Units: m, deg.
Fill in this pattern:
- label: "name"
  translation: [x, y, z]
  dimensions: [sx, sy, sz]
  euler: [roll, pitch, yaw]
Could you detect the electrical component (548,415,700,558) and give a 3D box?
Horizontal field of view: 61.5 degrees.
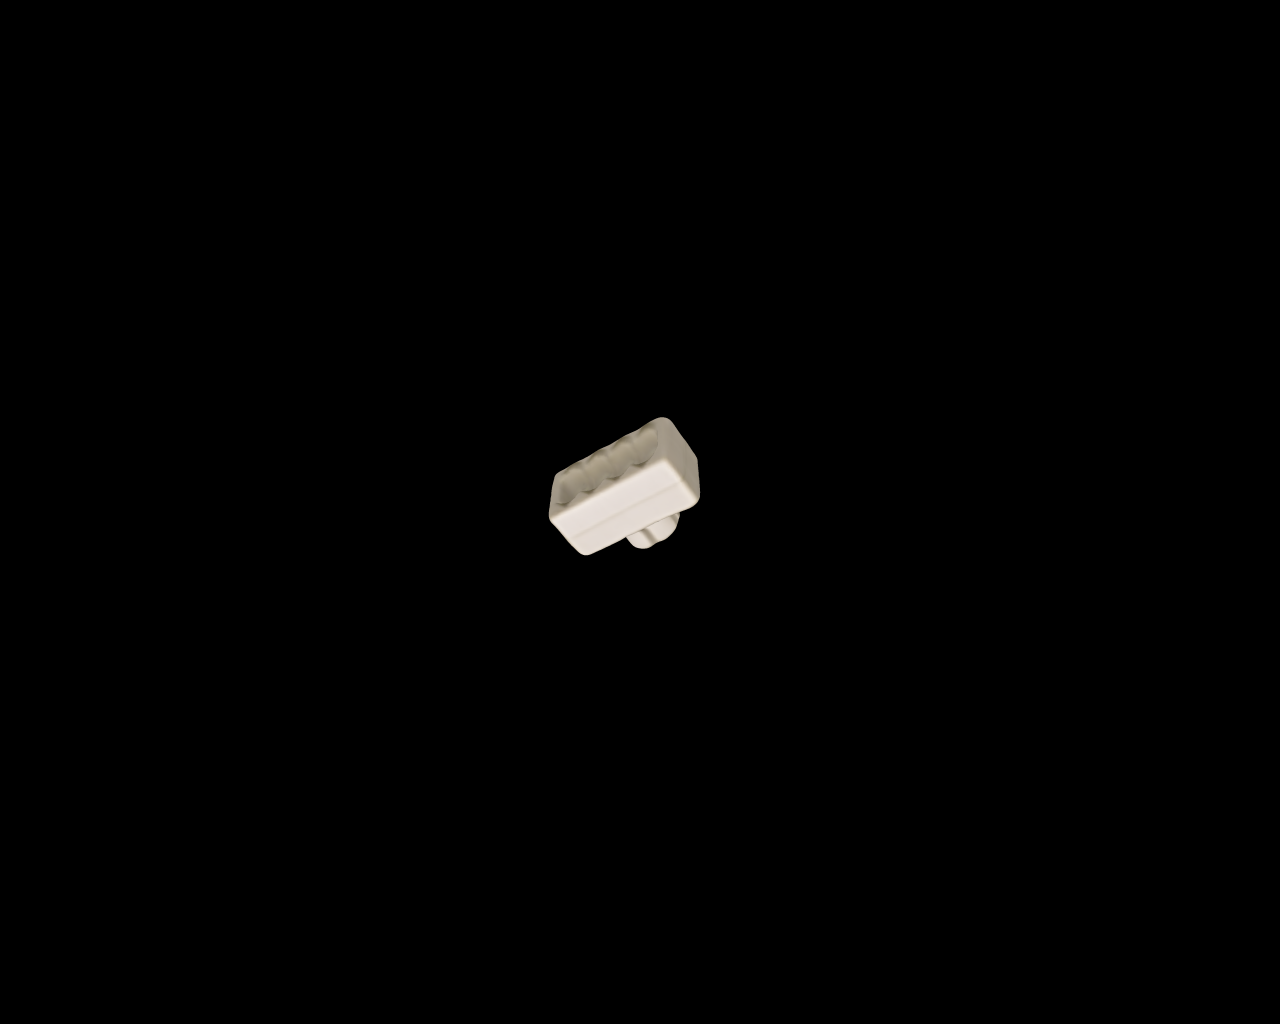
- label: "electrical component"
  translation: [0.001, -0.003, 0.650]
  dimensions: [0.083, 0.075, 0.047]
  euler: [-27, 33, 19]
